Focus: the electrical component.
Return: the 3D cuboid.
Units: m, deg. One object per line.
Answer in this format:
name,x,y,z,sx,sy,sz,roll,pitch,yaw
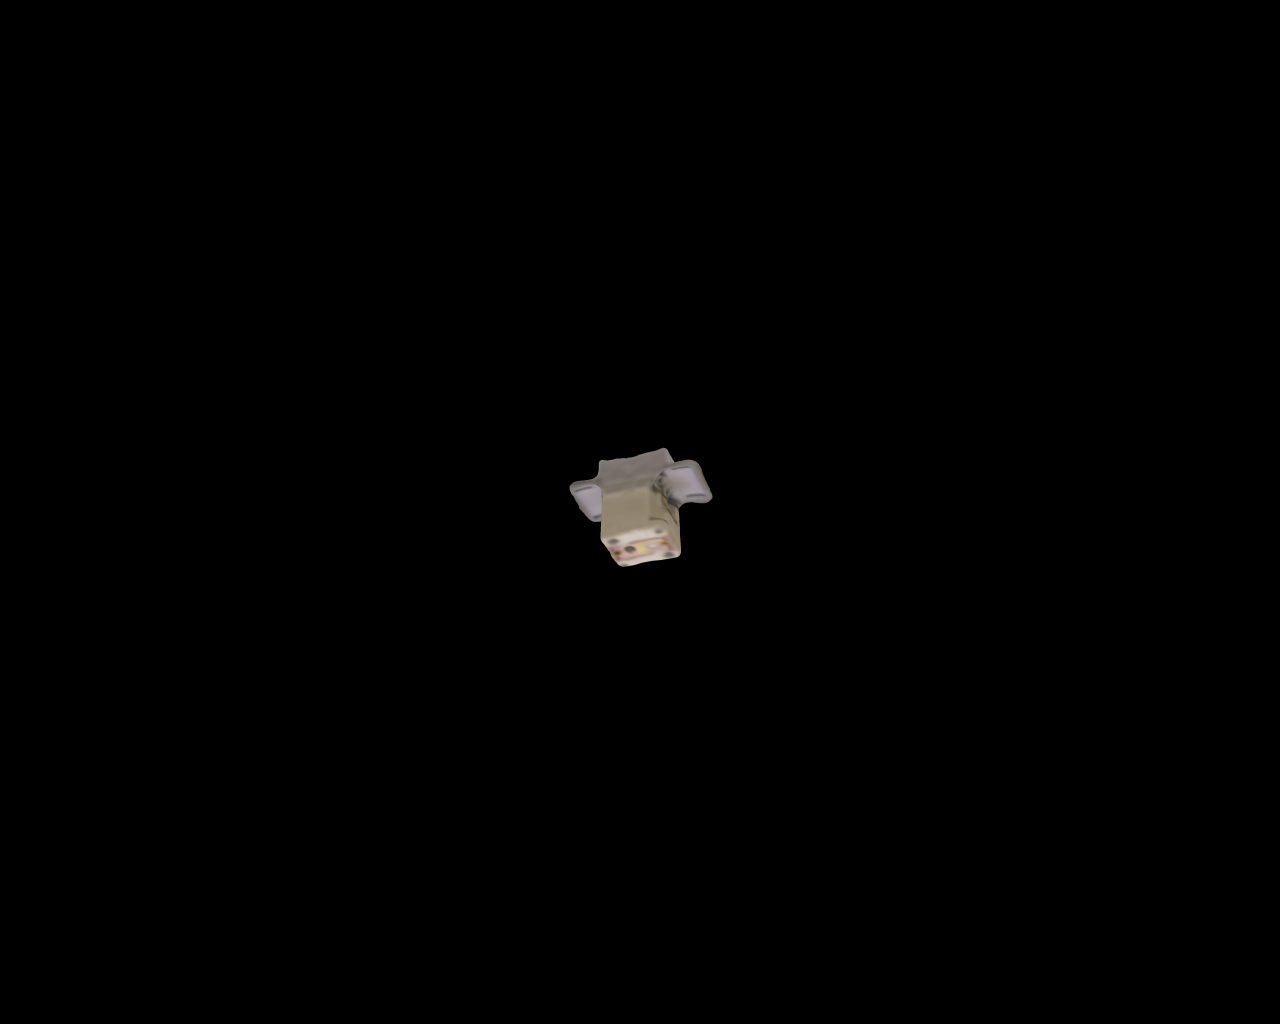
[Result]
electrical component,0.001,-0.003,0.650,0.081,0.064,0.042,-11,-36,16
